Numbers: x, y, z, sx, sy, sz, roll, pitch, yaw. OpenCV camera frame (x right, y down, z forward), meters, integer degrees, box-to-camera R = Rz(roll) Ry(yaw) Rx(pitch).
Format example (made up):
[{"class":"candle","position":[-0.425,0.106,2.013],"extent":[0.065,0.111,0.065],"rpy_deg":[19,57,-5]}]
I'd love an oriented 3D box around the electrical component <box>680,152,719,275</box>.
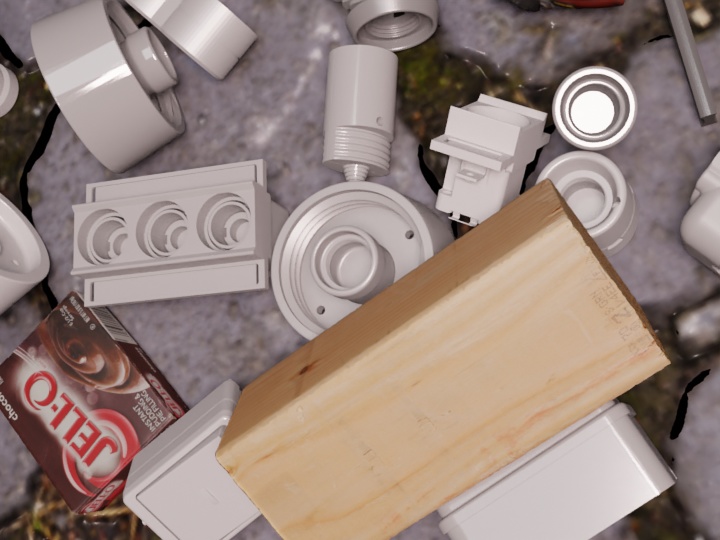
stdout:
[{"class":"electrical component","position":[0.215,-0.039,0.565],"extent":[0.059,0.054,0.095],"rpy_deg":[40,94,21]}]

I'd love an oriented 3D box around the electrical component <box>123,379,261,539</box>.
[{"class":"electrical component","position":[-0.091,0.122,0.623],"extent":[0.096,0.061,0.061],"rpy_deg":[-40,105,8]}]

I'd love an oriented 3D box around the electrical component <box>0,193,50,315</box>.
[{"class":"electrical component","position":[-0.265,-0.012,0.700],"extent":[0.060,0.108,0.108],"rpy_deg":[-43,69,13]}]

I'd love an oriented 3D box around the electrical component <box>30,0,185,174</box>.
[{"class":"electrical component","position":[-0.152,-0.122,0.682],"extent":[0.060,0.108,0.108],"rpy_deg":[-27,72,6]}]

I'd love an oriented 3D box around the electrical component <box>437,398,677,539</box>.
[{"class":"electrical component","position":[0.102,0.115,0.561],"extent":[0.113,0.078,0.057],"rpy_deg":[-36,73,9]}]

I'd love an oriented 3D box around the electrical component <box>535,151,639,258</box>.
[{"class":"electrical component","position":[0.125,-0.036,0.599],"extent":[0.055,0.047,0.055],"rpy_deg":[-4,78,18]}]

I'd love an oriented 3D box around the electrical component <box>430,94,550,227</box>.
[{"class":"electrical component","position":[0.073,-0.061,0.609],"extent":[0.042,0.081,0.063],"rpy_deg":[20,115,23]}]

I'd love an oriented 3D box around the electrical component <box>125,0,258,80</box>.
[{"class":"electrical component","position":[-0.116,-0.194,0.711],"extent":[0.138,0.052,0.073],"rpy_deg":[42,94,22]}]

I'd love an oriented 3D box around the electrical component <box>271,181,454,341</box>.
[{"class":"electrical component","position":[0.000,0.000,0.628],"extent":[0.108,0.060,0.108],"rpy_deg":[-4,78,18]}]

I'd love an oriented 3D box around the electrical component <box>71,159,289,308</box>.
[{"class":"electrical component","position":[-0.109,-0.019,0.668],"extent":[0.121,0.063,0.078],"rpy_deg":[-6,77,18]}]

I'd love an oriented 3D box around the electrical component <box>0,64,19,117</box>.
[{"class":"electrical component","position":[-0.270,-0.132,0.755],"extent":[0.040,0.046,0.040],"rpy_deg":[-4,78,18]}]

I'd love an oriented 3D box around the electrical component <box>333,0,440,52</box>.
[{"class":"electrical component","position":[0.017,-0.170,0.657],"extent":[0.078,0.058,0.057],"rpy_deg":[-14,73,19]}]

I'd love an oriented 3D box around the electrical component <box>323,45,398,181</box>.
[{"class":"electrical component","position":[0.000,-0.091,0.655],"extent":[0.043,0.043,0.081],"rpy_deg":[0,79,19]}]

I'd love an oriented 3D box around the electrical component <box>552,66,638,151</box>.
[{"class":"electrical component","position":[0.129,-0.088,0.598],"extent":[0.044,0.065,0.044],"rpy_deg":[1,95,10]}]
